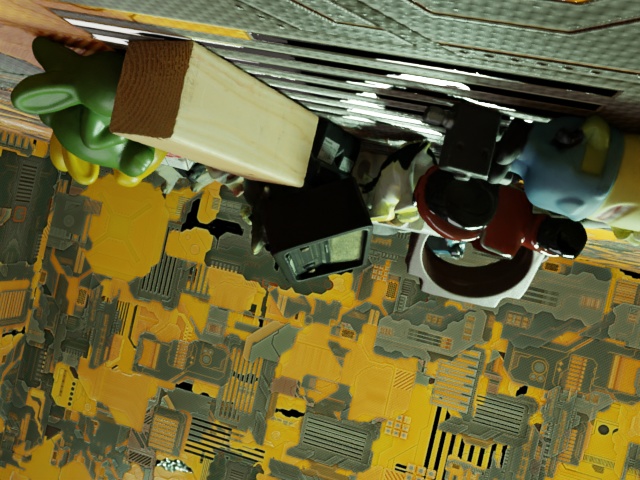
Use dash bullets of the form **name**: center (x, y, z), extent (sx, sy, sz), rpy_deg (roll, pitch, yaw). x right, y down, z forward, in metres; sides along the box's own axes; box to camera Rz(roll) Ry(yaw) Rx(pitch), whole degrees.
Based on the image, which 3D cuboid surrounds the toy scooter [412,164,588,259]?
- **toy scooter**: center (0.168, -0.026, 0.563), extent (0.184, 0.075, 0.135), rpy_deg (20, 180, -14)

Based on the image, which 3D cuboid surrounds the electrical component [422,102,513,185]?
- **electrical component**: center (0.130, -0.084, 0.471), extent (0.094, 0.063, 0.021), rpy_deg (14, -179, -14)

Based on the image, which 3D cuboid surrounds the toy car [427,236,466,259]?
- **toy car**: center (0.250, -0.046, 1.070), extent (0.103, 0.161, 0.109), rpy_deg (-41, -153, -31)

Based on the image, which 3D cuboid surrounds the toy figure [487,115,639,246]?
- **toy figure**: center (0.233, -0.053, 0.431), extent (0.180, 0.089, 0.082), rpy_deg (22, -173, 6)

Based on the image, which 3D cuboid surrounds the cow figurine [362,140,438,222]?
- **cow figurine**: center (0.097, -0.072, 0.703), extent (0.068, 0.098, 0.167), rpy_deg (-1, 176, -18)

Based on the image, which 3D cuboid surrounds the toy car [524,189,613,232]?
- **toy car**: center (0.276, -0.047, 0.567), extent (0.056, 0.073, 0.202), rpy_deg (12, -179, -9)

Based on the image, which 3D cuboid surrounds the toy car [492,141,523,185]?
- **toy car**: center (0.192, -0.079, 0.616), extent (0.089, 0.053, 0.202), rpy_deg (18, 178, 7)

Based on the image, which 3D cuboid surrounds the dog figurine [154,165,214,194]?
- **dog figurine**: center (-0.300, -0.187, 1.155), extent (0.172, 0.121, 0.190), rpy_deg (-20, 166, -8)

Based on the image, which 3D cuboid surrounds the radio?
- **radio**: center (-0.002, -0.002, 0.753), extent (0.131, 0.073, 0.229), rpy_deg (-16, 163, -2)

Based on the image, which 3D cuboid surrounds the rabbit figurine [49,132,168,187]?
- **rabbit figurine**: center (-0.304, -0.158, 0.736), extent (0.122, 0.162, 0.173), rpy_deg (29, 173, 37)

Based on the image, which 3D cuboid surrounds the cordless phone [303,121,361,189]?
- **cordless phone**: center (-0.050, -0.123, 0.741), extent (0.184, 0.088, 0.146), rpy_deg (18, -176, 27)

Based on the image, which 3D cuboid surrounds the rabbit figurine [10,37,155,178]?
- **rabbit figurine**: center (-0.244, -0.164, 0.600), extent (0.159, 0.121, 0.170), rpy_deg (20, 159, -27)

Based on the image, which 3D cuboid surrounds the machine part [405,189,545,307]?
- **machine part**: center (0.253, 0.003, 0.881), extent (0.201, 0.201, 0.087), rpy_deg (12, -144, 2)

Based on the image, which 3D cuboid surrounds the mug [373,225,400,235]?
- **mug**: center (0.119, -0.069, 0.933), extent (0.110, 0.107, 0.081), rpy_deg (20, -146, 27)

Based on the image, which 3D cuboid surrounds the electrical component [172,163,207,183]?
- **electrical component**: center (-0.267, -0.166, 1.020), extent (0.115, 0.058, 0.134), rpy_deg (42, 172, -18)

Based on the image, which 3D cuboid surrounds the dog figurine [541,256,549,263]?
- **dog figurine**: center (0.354, -0.026, 1.039), extent (0.192, 0.108, 0.219), rpy_deg (12, -176, -3)

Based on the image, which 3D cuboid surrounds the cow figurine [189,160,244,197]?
- **cow figurine**: center (-0.161, -0.143, 0.939), extent (0.127, 0.085, 0.195), rpy_deg (48, -172, -14)

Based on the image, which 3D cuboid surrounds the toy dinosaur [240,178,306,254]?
- **toy dinosaur**: center (0.000, -0.087, 0.962), extent (0.405, 0.192, 0.131), rpy_deg (-23, -110, -43)
